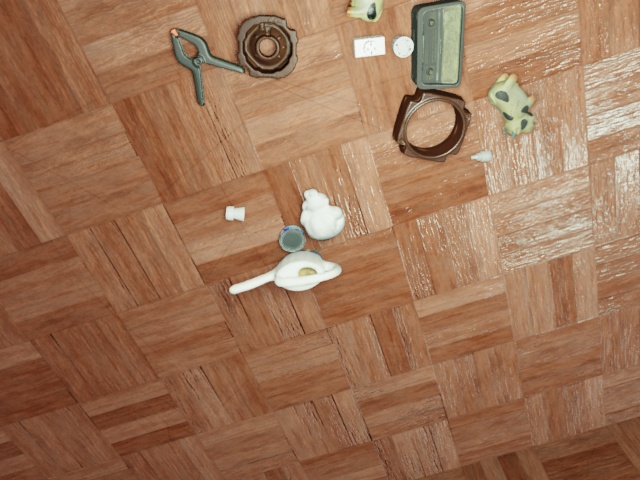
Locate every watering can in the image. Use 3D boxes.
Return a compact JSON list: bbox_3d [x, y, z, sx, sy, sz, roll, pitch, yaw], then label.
[{"bbox_3d":[-0.106,0.106,1.647,0.348,0.226,0.103,-8,101,1],"label":"watering can"}]

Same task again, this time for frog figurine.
[{"bbox_3d":[0.005,-0.081,1.614,0.137,0.126,0.156,-1,133,17],"label":"frog figurine"}]
